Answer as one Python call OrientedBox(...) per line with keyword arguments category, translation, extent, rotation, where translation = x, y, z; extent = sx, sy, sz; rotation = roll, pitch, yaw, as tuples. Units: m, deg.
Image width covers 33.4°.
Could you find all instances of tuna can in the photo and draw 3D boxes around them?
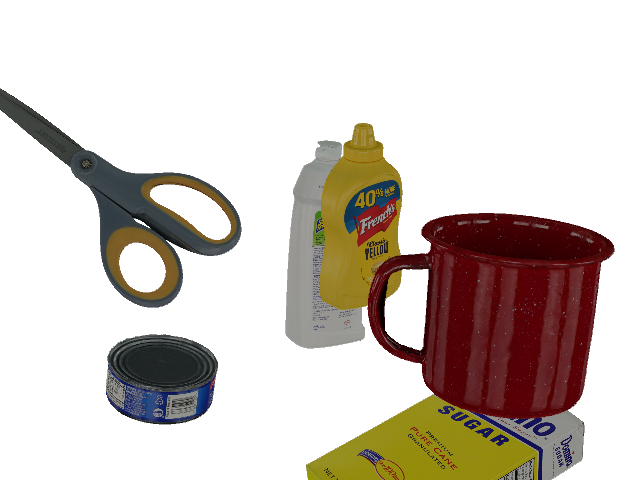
OrientedBox(category="tuna can", translation=(-0.125, 0.108, 0.837), extent=(0.086, 0.034, 0.086), rotation=(8, 22, -3))

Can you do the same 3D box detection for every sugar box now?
OrientedBox(category="sugar box", translation=(0.088, 0.154, 0.745), extent=(0.176, 0.048, 0.093), rotation=(-27, 40, -23))

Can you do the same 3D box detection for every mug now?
OrientedBox(category="mug", translation=(0.081, 0.036, 0.530), extent=(0.117, 0.081, 0.093), rotation=(2, 15, -4))

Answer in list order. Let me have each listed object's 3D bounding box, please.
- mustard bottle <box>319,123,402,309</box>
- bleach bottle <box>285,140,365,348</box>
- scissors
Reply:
OrientedBox(category="mustard bottle", translation=(0.044, -0.028, 1.115), extent=(0.096, 0.192, 0.058), rotation=(-17, 28, -35))
OrientedBox(category="bleach bottle", translation=(0.011, 0.003, 1.310), extent=(0.102, 0.251, 0.068), rotation=(-7, 20, -30))
OrientedBox(category="scissors", translation=(-0.148, -0.026, 0.668), extent=(0.202, 0.096, 0.016), rotation=(22, -16, 8))
